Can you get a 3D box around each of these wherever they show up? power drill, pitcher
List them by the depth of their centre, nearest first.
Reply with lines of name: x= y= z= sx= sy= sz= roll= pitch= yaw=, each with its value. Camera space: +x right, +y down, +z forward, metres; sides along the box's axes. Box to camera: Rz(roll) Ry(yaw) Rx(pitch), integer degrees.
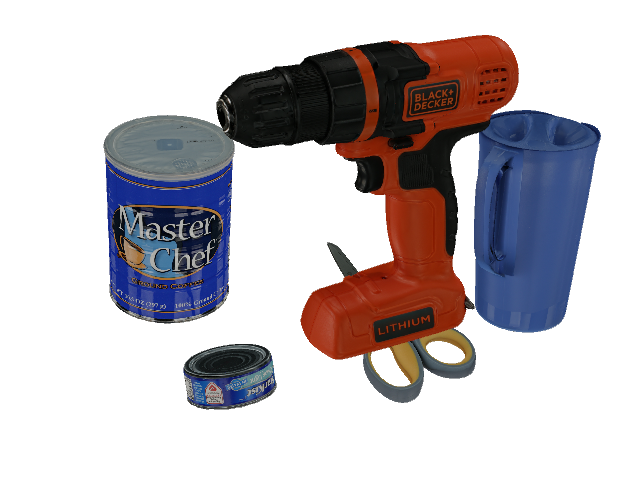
power drill: x=0.028 y=-0.024 z=0.630 sx=0.184 sy=0.188 sz=0.057 roll=-12 pitch=32 yaw=-22
pitcher: x=0.233 y=-0.017 z=1.224 sx=0.149 sy=0.243 sz=0.145 roll=-1 pitch=26 yaw=-5

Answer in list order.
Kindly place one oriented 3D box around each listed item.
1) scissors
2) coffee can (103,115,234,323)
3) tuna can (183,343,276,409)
scissors: x=0.065 y=0.057 z=0.869 sx=0.096 sy=0.016 sz=0.202 roll=-3 pitch=35 yaw=-6
coffee can: x=-0.124 y=-0.018 z=0.878 sx=0.103 sy=0.140 sz=0.103 roll=4 pitch=32 yaw=-2
tuna can: x=-0.086 y=0.127 z=1.008 sx=0.086 sy=0.034 sz=0.086 roll=-7 pitch=14 yaw=2
